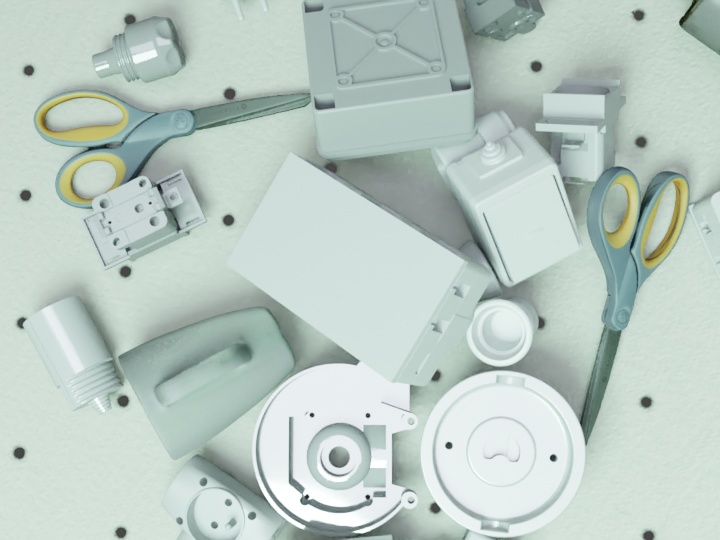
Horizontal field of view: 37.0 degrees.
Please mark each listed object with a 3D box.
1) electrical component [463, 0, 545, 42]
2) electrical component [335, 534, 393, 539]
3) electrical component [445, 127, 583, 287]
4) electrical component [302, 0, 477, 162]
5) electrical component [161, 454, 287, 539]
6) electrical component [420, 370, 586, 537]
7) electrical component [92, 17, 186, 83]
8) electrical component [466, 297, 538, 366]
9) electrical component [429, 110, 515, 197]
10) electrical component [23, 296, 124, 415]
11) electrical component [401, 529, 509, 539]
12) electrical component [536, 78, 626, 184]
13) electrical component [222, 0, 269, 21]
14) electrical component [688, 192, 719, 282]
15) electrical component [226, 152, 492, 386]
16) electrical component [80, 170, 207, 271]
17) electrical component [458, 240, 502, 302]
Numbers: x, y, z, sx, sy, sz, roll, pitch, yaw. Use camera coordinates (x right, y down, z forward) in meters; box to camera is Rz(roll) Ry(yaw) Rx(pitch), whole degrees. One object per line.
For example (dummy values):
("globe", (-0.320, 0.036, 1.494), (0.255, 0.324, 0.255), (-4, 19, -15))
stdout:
("electrical component", (0.095, -0.197, 0.759), (0.048, 0.066, 0.055), (-29, 75, 34))
("electrical component", (-0.022, 0.206, 0.707), (0.096, 0.062, 0.061), (9, 66, -25))
("electrical component", (0.104, -0.044, 0.720), (0.062, 0.061, 0.096), (-28, 129, 0))
("electrical component", (0.019, -0.137, 0.735), (0.109, 0.056, 0.108), (-8, 57, 1))
("electrical component", (-0.102, 0.181, 0.741), (0.077, 0.044, 0.079), (33, 97, 9))
("electrical component", (0.094, 0.122, 0.731), (0.108, 0.060, 0.108), (0, 86, 2))
("electrical component", (-0.159, -0.154, 0.769), (0.062, 0.043, 0.043), (-17, 85, 3))
("electrical component", (0.101, 0.039, 0.734), (0.044, 0.065, 0.044), (2, 95, 18))
("electrical component", (0.082, -0.082, 0.755), (0.055, 0.045, 0.045), (-27, 85, -1))
("electrical component", (-0.197, 0.064, 0.753), (0.043, 0.043, 0.081), (-30, 85, -1))
("electrical component", (0.057, 0.210, 0.732), (0.076, 0.047, 0.083), (26, 87, 9))
("electrical component", (0.153, -0.095, 0.740), (0.042, 0.081, 0.063), (6, 114, 26))
("electrical component", (-0.089, -0.218, 0.771), (0.077, 0.043, 0.079), (-19, 86, 0))
("electrical component", (0.317, 0.018, 0.732), (0.105, 0.060, 0.186), (-22, 85, 0))
("electrical component", (0.000, 0.000, 0.714), (0.150, 0.062, 0.089), (34, 97, 28))
("electrical component", (-0.154, -0.037, 0.750), (0.081, 0.064, 0.042), (-26, 84, 0))
("electrical component", (0.064, 0.011, 0.748), (0.055, 0.045, 0.045), (-29, 85, 0))
